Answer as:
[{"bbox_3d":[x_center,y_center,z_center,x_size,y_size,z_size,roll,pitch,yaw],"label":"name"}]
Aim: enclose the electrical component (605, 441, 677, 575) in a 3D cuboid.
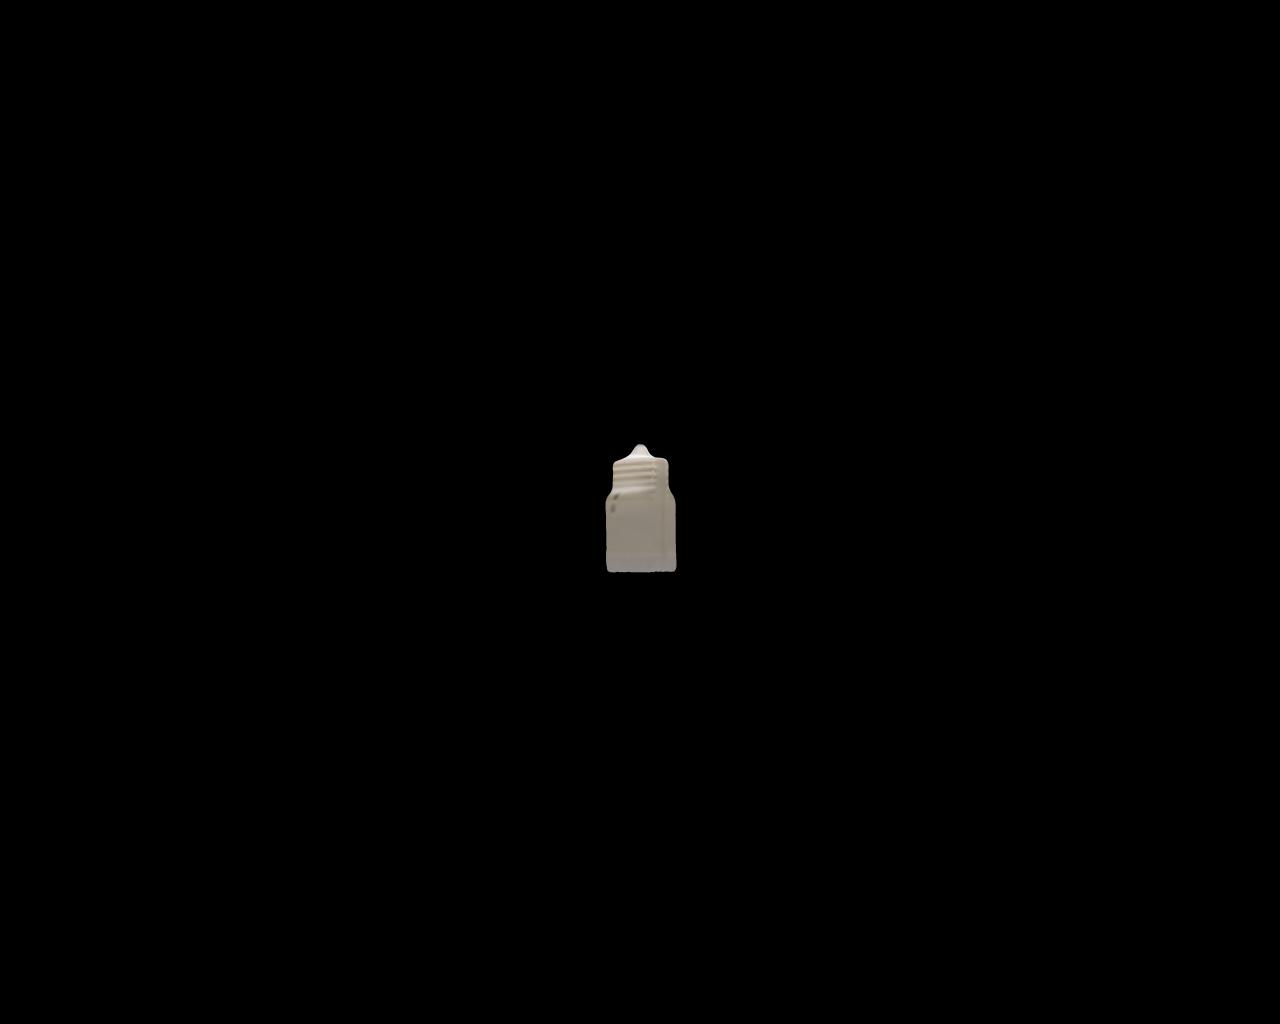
[{"bbox_3d":[0.001,-0.003,0.650,0.043,0.081,0.043,0,-2,0],"label":"electrical component"}]
